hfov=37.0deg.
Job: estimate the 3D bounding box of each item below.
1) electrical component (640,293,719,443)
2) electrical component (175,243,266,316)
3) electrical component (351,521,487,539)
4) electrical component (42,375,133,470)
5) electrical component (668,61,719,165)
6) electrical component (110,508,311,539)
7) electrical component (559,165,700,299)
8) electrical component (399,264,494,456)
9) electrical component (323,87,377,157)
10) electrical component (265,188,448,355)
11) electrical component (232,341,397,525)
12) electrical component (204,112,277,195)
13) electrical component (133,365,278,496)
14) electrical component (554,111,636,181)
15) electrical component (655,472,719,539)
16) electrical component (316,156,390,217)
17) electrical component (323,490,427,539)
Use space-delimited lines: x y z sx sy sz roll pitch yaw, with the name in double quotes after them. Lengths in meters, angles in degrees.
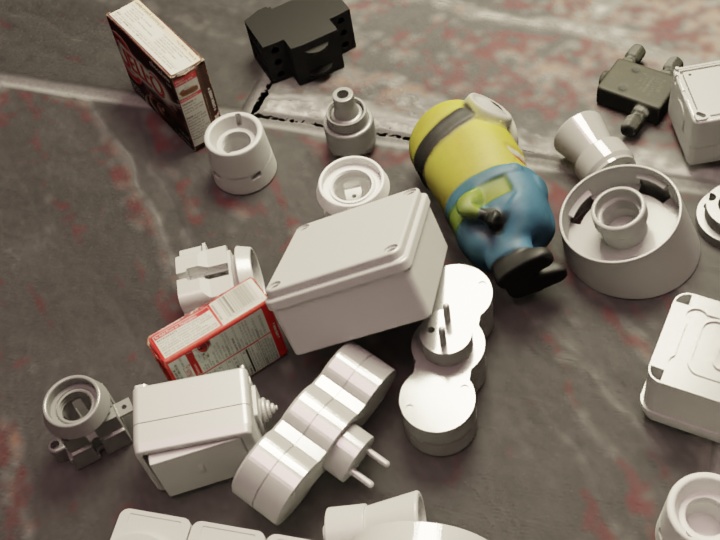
0.253 0.073 0.718 0.113 0.057 0.078 18 59 21 "electrical component"
-0.104 0.014 0.819 0.057 0.058 0.078 -14 53 2 "electrical component"
0.038 0.189 0.641 0.108 0.108 0.060 1 49 10 "electrical component"
-0.197 0.106 0.768 0.066 0.055 0.048 -27 55 -10 "electrical component"
0.300 -0.127 0.852 0.096 0.061 0.061 -10 54 2 "electrical component"
-0.089 0.210 0.672 0.150 0.061 0.089 6 56 14 "electrical component"
0.202 -0.029 0.811 0.099 0.064 0.099 -13 53 17 "electrical component"
0.061 0.052 0.754 0.052 0.073 0.138 5 56 13 "electrical component"
-0.010 -0.125 0.901 0.043 0.062 0.043 -4 54 6 "electrical component"
0.000 0.000 0.773 0.109 0.056 0.108 -17 24 20 "electrical component"
-0.015 0.117 0.726 0.074 0.052 0.138 34 58 14 "electrical component"
-0.102 -0.099 0.906 0.055 0.047 0.055 -4 54 6 "electrical component"
-0.103 0.112 0.745 0.096 0.061 0.061 -11 53 1 "electrical component"
0.187 -0.093 0.857 0.045 0.045 0.055 -24 55 -8 "electrical component"
0.214 0.158 0.669 0.055 0.047 0.055 -4 54 6 "electrical component"
-0.003 -0.052 0.850 0.058 0.057 0.078 -12 53 0 "electrical component"
0.009 0.169 0.699 0.065 0.044 0.044 -8 54 9 "electrical component"
